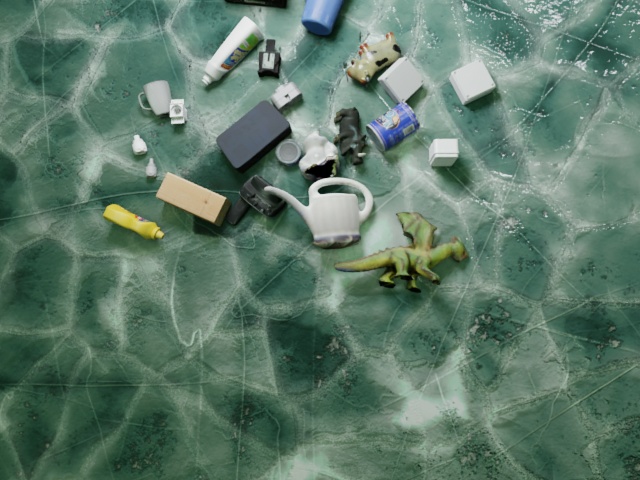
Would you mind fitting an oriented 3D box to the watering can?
[{"bbox_3d":[0.005,-0.081,1.605,0.348,0.103,0.226,-4,83,-14],"label":"watering can"}]

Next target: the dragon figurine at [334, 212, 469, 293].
[{"bbox_3d":[0.265,0.025,1.616,0.410,0.120,0.247,13,67,2],"label":"dragon figurine"}]

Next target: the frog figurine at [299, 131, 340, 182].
[{"bbox_3d":[-0.009,-0.268,1.662,0.136,0.121,0.163,-37,45,12],"label":"frog figurine"}]
